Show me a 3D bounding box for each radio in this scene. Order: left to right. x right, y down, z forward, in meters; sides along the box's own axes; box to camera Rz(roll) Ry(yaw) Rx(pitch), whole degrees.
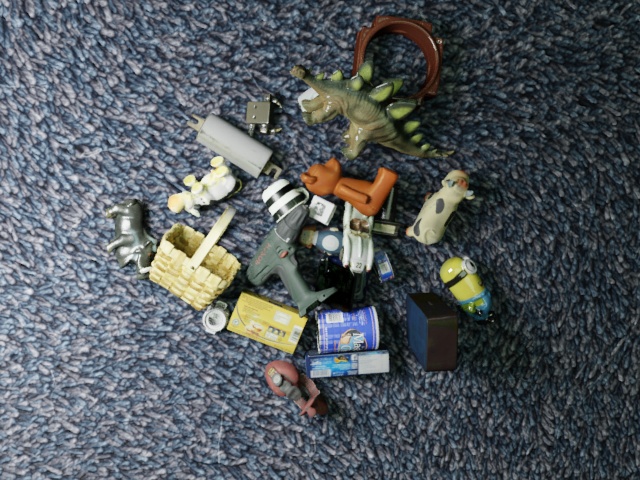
[{"bbox_3d":[0.253,0.206,1.234,0.073,0.229,0.131,-2,97,-1],"label":"radio"}]

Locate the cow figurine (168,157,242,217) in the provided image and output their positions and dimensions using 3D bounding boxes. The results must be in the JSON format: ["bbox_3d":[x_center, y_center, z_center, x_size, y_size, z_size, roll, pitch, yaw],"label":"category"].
[{"bbox_3d":[-0.268,-0.109,1.252,0.167,0.098,0.068,-35,51,0],"label":"cow figurine"}]

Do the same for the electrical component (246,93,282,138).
[{"bbox_3d":[-0.131,-0.293,1.269,0.078,0.045,0.102,0,91,24],"label":"electrical component"}]

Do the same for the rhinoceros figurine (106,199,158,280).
[{"bbox_3d":[-0.435,0.000,1.250,0.112,0.073,0.190,-9,92,-14],"label":"rhinoceros figurine"}]

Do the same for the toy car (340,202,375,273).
[{"bbox_3d":[0.087,-0.013,1.249,0.073,0.056,0.202,12,53,-13],"label":"toy car"}]

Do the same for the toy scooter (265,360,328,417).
[{"bbox_3d":[-0.053,0.359,1.264,0.184,0.135,0.075,39,91,-4],"label":"toy scooter"}]

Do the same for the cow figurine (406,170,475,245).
[{"bbox_3d":[0.288,-0.078,1.271,0.085,0.127,0.195,29,93,-9],"label":"cow figurine"}]

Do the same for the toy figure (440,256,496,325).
[{"bbox_3d":[0.363,0.124,1.312,0.089,0.082,0.180,-27,97,-5],"label":"toy figure"}]

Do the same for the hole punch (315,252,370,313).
[{"bbox_3d":[0.055,0.099,1.280,0.116,0.092,0.142,21,115,33],"label":"hole punch"}]

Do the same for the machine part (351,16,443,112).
[{"bbox_3d":[0.181,-0.412,1.264,0.201,0.087,0.201,7,94,-5],"label":"machine part"}]

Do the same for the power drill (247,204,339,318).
[{"bbox_3d":[-0.052,0.060,1.228,0.232,0.086,0.207,-43,87,24],"label":"power drill"}]

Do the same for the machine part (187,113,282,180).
[{"bbox_3d":[-0.196,-0.219,1.249,0.243,0.079,0.079,31,90,-5],"label":"machine part"}]

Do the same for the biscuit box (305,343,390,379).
[{"bbox_3d":[0.065,0.294,1.306,0.203,0.063,0.059,-3,94,-4],"label":"biscuit box"}]

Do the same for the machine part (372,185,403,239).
[{"bbox_3d":[0.163,-0.073,1.307,0.084,0.039,0.138,5,95,4],"label":"machine part"}]

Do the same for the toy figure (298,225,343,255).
[{"bbox_3d":[-0.002,-0.006,1.288,0.154,0.058,0.064,13,73,-3],"label":"toy figure"}]

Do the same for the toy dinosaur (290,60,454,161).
[{"bbox_3d":[0.120,-0.272,1.208,0.198,0.105,0.471,-35,137,30],"label":"toy dinosaur"}]

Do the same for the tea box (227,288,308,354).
[{"bbox_3d":[-0.125,0.193,1.282,0.170,0.068,0.098,24,91,-5],"label":"tea box"}]

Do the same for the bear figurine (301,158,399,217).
[{"bbox_3d":[0.062,-0.139,1.226,0.196,0.120,0.132,30,97,1],"label":"bear figurine"}]

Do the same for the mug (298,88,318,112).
[{"bbox_3d":[0.004,-0.326,1.248,0.107,0.109,0.080,-24,91,8],"label":"mug"}]
